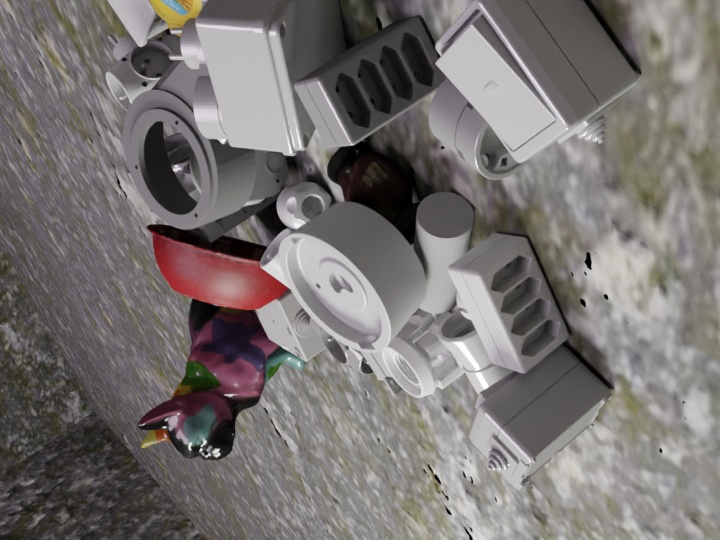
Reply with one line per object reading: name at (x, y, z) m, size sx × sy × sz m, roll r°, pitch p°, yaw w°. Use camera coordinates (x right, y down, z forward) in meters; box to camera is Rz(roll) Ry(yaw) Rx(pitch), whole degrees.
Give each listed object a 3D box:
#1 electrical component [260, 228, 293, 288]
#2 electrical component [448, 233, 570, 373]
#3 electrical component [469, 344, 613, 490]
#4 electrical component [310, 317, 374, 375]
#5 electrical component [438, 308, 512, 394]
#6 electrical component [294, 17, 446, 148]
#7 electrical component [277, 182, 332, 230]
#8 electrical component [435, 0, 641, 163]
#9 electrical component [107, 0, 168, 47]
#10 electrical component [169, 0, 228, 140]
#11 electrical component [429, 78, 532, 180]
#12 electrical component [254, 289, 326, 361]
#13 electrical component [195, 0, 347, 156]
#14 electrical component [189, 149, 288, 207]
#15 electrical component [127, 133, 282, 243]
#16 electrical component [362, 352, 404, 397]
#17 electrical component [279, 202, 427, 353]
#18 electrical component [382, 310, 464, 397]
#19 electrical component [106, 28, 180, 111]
electrical component at (-0.046, -0.008, 0.987) m, size 0.077 × 0.079 × 0.044 m, roll 37°, pitch 120°, yaw -18°
electrical component at (0.093, 0.020, 0.755) m, size 0.076 × 0.047 × 0.083 m, roll 14°, pitch 135°, yaw 60°
electrical component at (0.119, 0.104, 0.758) m, size 0.061 × 0.096 × 0.061 m, roll 46°, pitch 157°, yaw 21°
electrical component at (-0.010, 0.050, 1.024) m, size 0.077 × 0.044 × 0.079 m, roll 40°, pitch 154°, yaw 34°
electrical component at (0.093, 0.065, 0.834) m, size 0.044 × 0.044 × 0.065 m, roll 18°, pitch 143°, yaw 57°
electrical component at (-0.001, -0.119, 0.694) m, size 0.047 × 0.083 × 0.076 m, roll 61°, pitch 158°, yaw -17°
electrical component at (-0.054, -0.057, 0.957) m, size 0.043 × 0.043 × 0.062 m, roll 61°, pitch 160°, yaw -17°
electrical component at (0.091, -0.101, 0.557) m, size 0.096 × 0.061 × 0.062 m, roll 55°, pitch 159°, yaw 0°
electrical component at (-0.191, -0.255, 0.937) m, size 0.099 × 0.048 × 0.100 m, roll 56°, pitch 159°, yaw -4°
electrical component at (-0.106, -0.164, 0.780) m, size 0.074 × 0.052 × 0.138 m, roll 4°, pitch 93°, yaw 19°
electrical component at (0.073, -0.088, 0.626) m, size 0.047 × 0.055 × 0.055 m, roll 41°, pitch 156°, yaw 40°
electrical component at (-0.075, 0.041, 1.141) m, size 0.100 × 0.048 × 0.099 m, roll 24°, pitch 143°, yaw 53°
electrical component at (-0.055, -0.152, 0.715) m, size 0.056 × 0.108 × 0.108 m, roll 8°, pitch 141°, yaw 16°
electrical component at (-0.107, -0.096, 0.962) m, size 0.051 × 0.080 × 0.080 m, roll 2°, pitch 125°, yaw 58°
electrical component at (-0.157, -0.090, 1.059) m, size 0.150 × 0.089 × 0.061 m, roll 22°, pitch 142°, yaw 54°
electrical component at (0.030, 0.070, 0.965) m, size 0.081 × 0.042 × 0.064 m, roll 57°, pitch 164°, yaw -8°
electrical component at (0.000, 0.000, 0.789) m, size 0.108 × 0.060 × 0.108 m, roll 34°, pitch 149°, yaw 24°
electrical component at (0.056, 0.069, 0.894) m, size 0.078 × 0.057 × 0.058 m, roll 26°, pitch 145°, yaw 51°
electrical component at (-0.206, -0.199, 1.017) m, size 0.079 × 0.077 × 0.044 m, roll 50°, pitch 158°, yaw 12°
